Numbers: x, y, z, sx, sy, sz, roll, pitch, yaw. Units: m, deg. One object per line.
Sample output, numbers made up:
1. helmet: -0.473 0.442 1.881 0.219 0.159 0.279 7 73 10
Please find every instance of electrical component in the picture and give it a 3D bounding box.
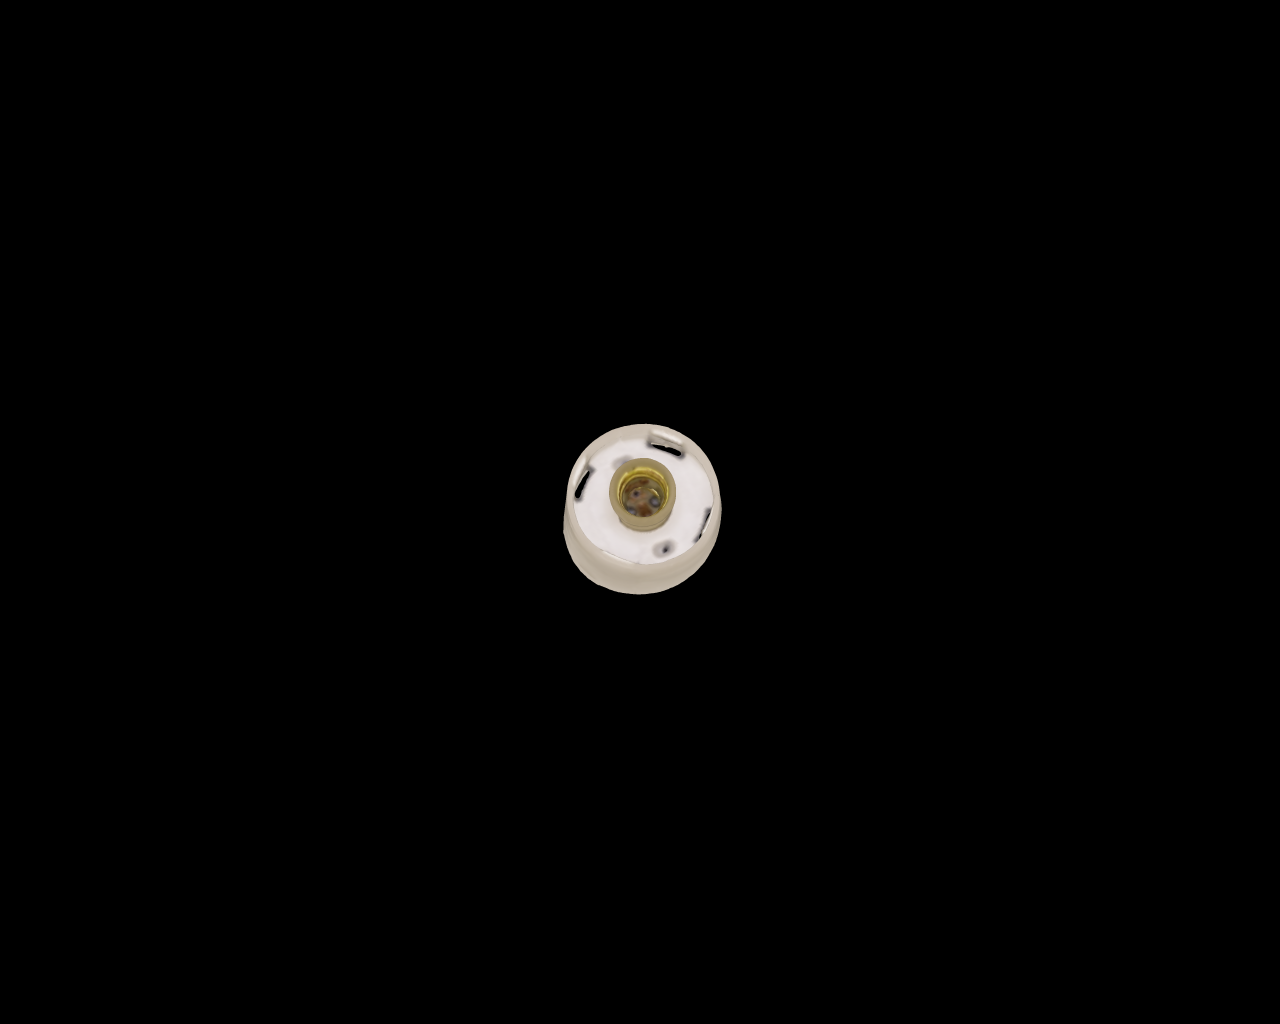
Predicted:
1. electrical component: 0.001 -0.003 0.650 0.099 0.099 0.064 0 -19 0
